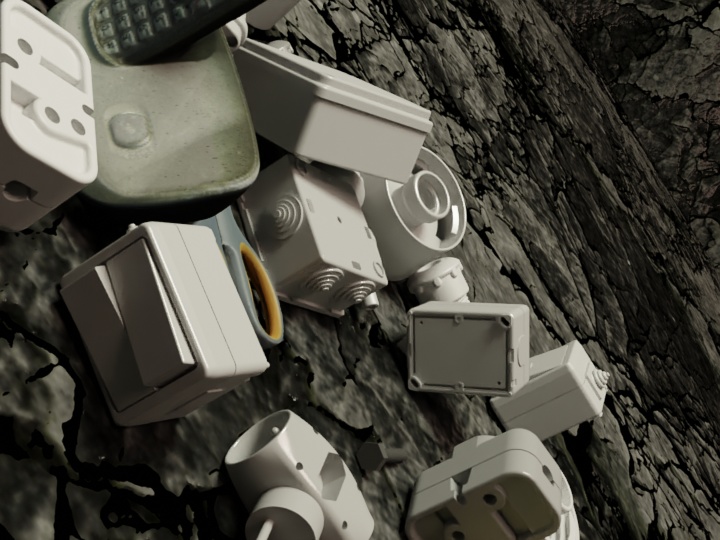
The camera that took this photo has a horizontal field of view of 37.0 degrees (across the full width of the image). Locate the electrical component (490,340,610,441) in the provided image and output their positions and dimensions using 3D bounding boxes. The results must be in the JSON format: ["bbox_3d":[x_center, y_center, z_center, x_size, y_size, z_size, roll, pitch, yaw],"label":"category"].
[{"bbox_3d":[0.166,0.102,0.922,0.061,0.096,0.062,58,23,-5],"label":"electrical component"}]

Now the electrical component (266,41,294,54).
[{"bbox_3d":[-0.063,-0.137,0.807,0.062,0.048,0.048,61,22,-16],"label":"electrical component"}]

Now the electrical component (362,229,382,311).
[{"bbox_3d":[0.000,0.000,0.783,0.035,0.035,0.061,21,47,-56],"label":"electrical component"}]

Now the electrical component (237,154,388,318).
[{"bbox_3d":[-0.031,-0.023,0.727,0.100,0.048,0.099,21,44,-56],"label":"electrical component"}]

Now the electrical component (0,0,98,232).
[{"bbox_3d":[-0.163,-0.069,0.498,0.054,0.059,0.095,33,34,-47],"label":"electrical component"}]

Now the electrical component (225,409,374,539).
[{"bbox_3d":[-0.035,0.124,0.551,0.077,0.043,0.079,55,24,-13],"label":"electrical component"}]

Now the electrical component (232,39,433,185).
[{"bbox_3d":[-0.025,-0.109,0.747,0.109,0.056,0.109,11,16,-43],"label":"electrical component"}]

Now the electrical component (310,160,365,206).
[{"bbox_3d":[-0.021,-0.068,0.810,0.048,0.048,0.062,49,18,-24],"label":"electrical component"}]

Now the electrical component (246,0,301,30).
[{"bbox_3d":[-0.083,-0.260,0.886,0.108,0.060,0.108,45,27,-30],"label":"electrical component"}]

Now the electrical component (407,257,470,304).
[{"bbox_3d":[0.071,0.024,0.889,0.062,0.048,0.048,64,22,-8],"label":"electrical component"}]

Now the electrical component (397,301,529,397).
[{"bbox_3d":[0.077,0.057,0.806,0.061,0.096,0.061,-15,105,-67],"label":"electrical component"}]

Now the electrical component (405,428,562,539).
[{"bbox_3d":[0.081,0.147,0.695,0.053,0.095,0.059,53,23,-15],"label":"electrical component"}]

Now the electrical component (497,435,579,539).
[{"bbox_3d":[0.121,0.170,0.795,0.108,0.060,0.108,45,27,-31],"label":"electrical component"}]

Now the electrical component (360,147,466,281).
[{"bbox_3d":[0.036,-0.048,0.855,0.099,0.064,0.099,22,57,-37],"label":"electrical component"}]

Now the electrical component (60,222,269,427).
[{"bbox_3d":[-0.099,0.020,0.520,0.061,0.062,0.096,2,61,-64],"label":"electrical component"}]

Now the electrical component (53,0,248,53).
[{"bbox_3d":[-0.131,-0.170,0.661,0.113,0.078,0.057,45,24,-31],"label":"electrical component"}]
